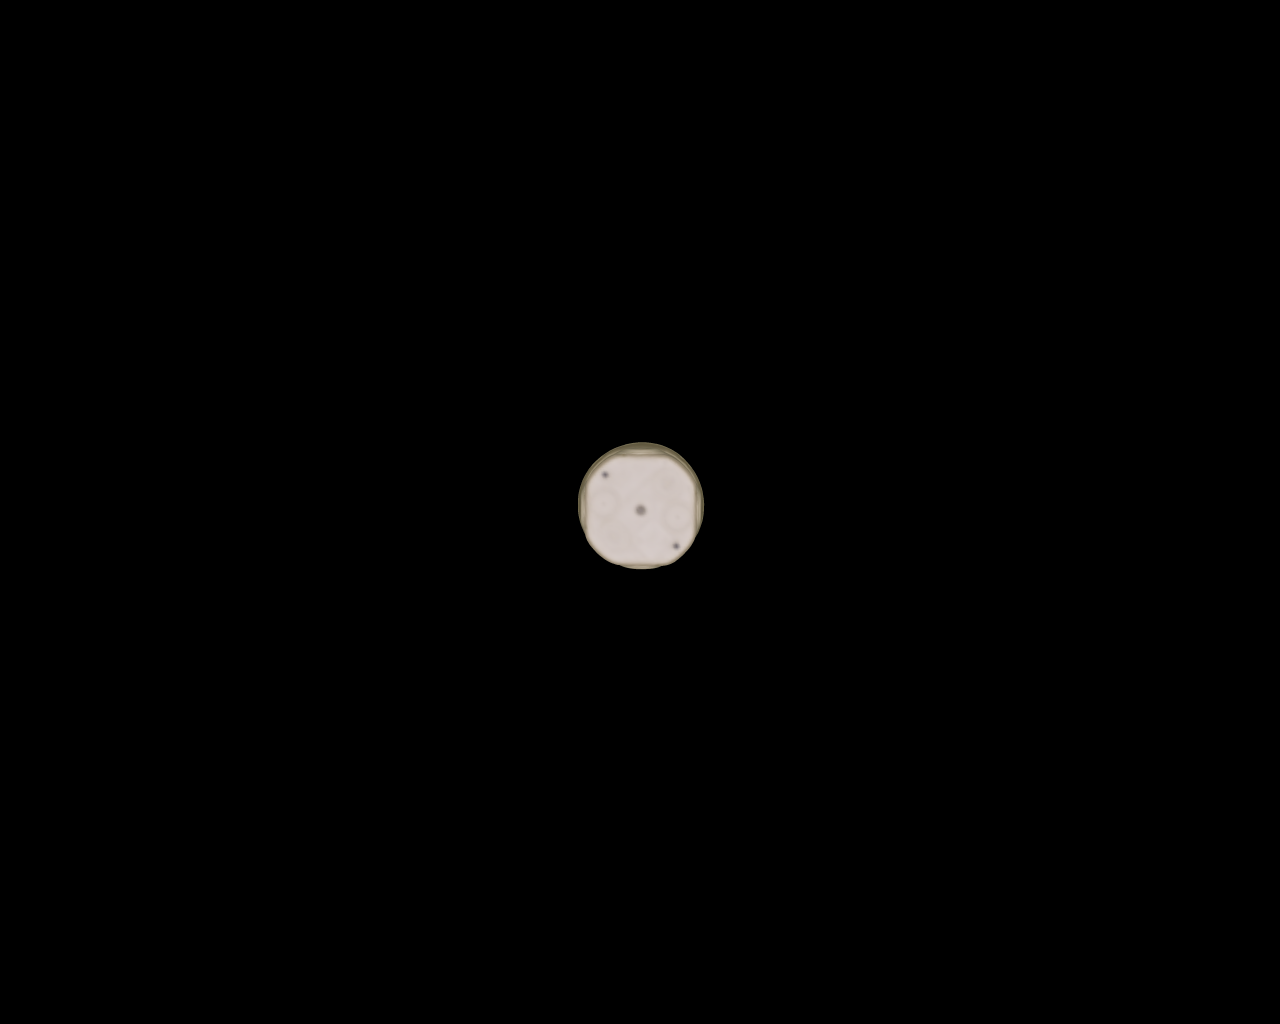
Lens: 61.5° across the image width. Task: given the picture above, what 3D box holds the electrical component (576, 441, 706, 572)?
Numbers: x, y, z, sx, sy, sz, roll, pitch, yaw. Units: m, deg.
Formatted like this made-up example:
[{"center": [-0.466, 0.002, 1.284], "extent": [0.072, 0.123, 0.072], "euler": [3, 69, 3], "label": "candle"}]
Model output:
[{"center": [0.001, -0.003, 0.650], "extent": [0.080, 0.080, 0.051], "euler": [0, 4, 0], "label": "electrical component"}]
